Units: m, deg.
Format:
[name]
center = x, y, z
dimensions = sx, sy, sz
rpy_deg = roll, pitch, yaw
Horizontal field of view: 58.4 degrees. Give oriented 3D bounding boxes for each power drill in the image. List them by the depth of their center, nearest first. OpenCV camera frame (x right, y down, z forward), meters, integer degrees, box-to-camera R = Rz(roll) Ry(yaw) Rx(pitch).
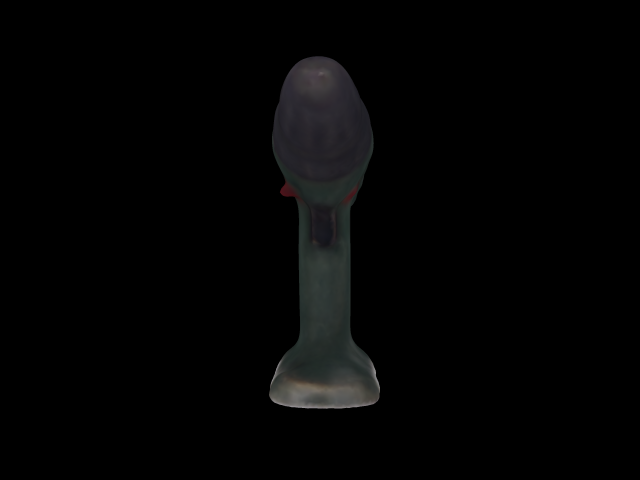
[power drill]
center = 0.004, 0.001, 0.400
dimensions = 0.075, 0.208, 0.229
rpy_deg = 0, 4, 0
